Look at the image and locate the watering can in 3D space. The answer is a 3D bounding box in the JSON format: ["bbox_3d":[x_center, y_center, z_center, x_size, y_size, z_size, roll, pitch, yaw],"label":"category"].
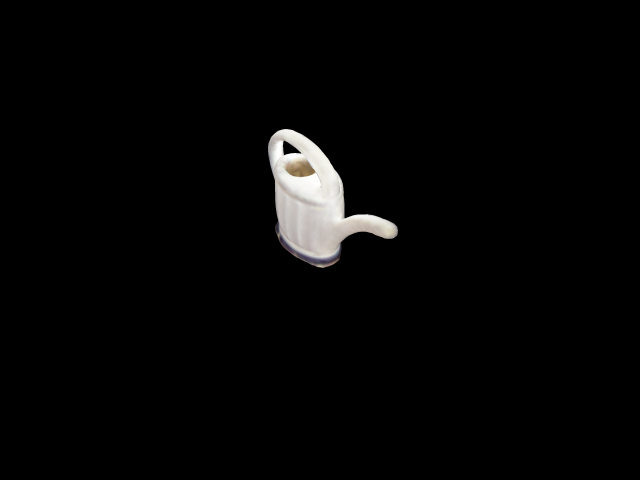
[{"bbox_3d":[0.003,-0.043,0.850,0.105,0.219,0.354,-22,46,-23],"label":"watering can"}]
